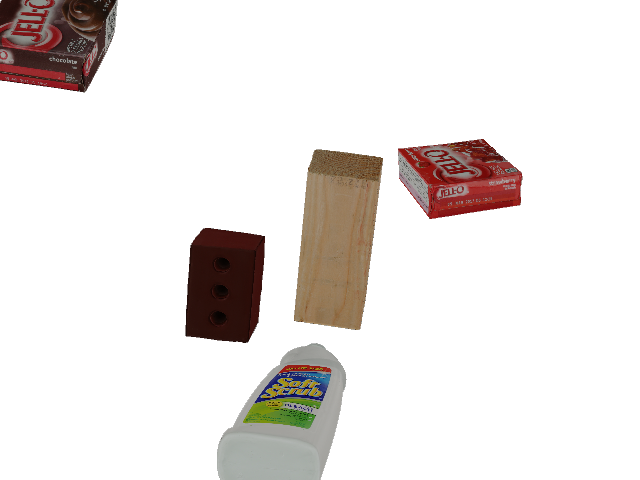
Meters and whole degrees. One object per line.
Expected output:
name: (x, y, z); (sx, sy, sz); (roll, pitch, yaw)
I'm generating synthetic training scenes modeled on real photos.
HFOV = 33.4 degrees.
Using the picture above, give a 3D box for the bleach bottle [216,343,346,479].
bleach bottle: (-0.031, 0.170, 1.103); (0.102, 0.068, 0.250); (5, 20, 6)

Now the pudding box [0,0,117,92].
pudding box: (-0.221, -0.167, 0.868); (0.090, 0.039, 0.113); (9, 35, -1)

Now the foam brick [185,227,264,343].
foam brick: (-0.076, 0.035, 0.853); (0.053, 0.078, 0.051); (6, 14, 6)

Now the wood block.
wood block: (0.022, -0.002, 1.367); (0.090, 0.206, 0.090); (8, 25, 3)

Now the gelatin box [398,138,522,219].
gelatin box: (0.107, -0.050, 0.829); (0.073, 0.030, 0.089); (-8, 24, -9)
